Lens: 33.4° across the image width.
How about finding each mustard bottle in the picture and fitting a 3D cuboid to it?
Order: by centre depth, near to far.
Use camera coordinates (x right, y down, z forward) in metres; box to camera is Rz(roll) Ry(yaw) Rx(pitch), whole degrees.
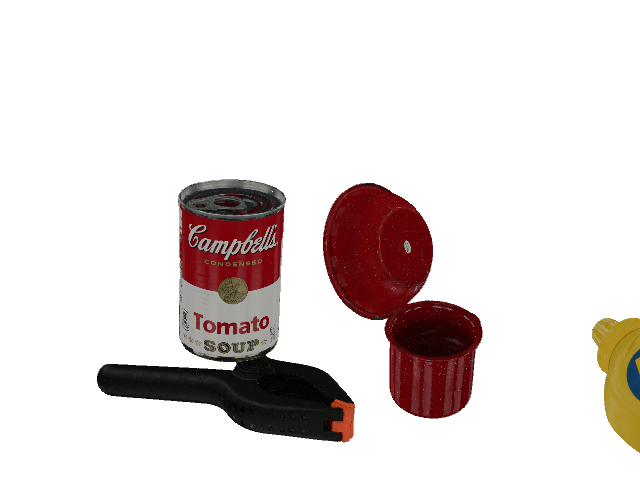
[{"bbox_3d":[0.221,0.098,0.611,0.096,0.058,0.192,-18,31,-17],"label":"mustard bottle"}]

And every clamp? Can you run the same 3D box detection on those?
[{"bbox_3d":[-0.053,0.114,0.873,0.210,0.036,0.164,12,20,31],"label":"clamp"}]

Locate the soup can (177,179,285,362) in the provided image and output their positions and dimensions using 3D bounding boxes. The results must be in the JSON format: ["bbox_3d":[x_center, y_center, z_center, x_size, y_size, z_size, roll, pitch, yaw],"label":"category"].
[{"bbox_3d":[-0.059,0.019,0.693,0.068,0.102,0.068,3,22,-1],"label":"soup can"}]

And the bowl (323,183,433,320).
[{"bbox_3d":[0.079,0.010,1.228,0.161,0.162,0.055,0,-6,-43],"label":"bowl"}]

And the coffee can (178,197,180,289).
[{"bbox_3d":[-0.100,0.021,1.138,0.103,0.140,0.103,2,22,-1],"label":"coffee can"}]

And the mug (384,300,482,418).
[{"bbox_3d":[0.116,0.113,1.046,0.093,0.081,0.117,26,42,35],"label":"mug"}]
